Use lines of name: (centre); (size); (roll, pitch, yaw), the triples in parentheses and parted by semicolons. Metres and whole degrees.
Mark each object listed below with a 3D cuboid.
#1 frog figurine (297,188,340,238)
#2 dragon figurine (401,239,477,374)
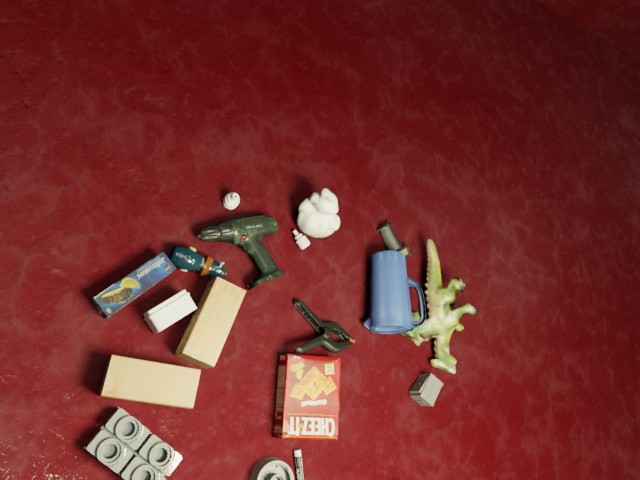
frog figurine: (0.005, -0.077, 1.529); (0.137, 0.157, 0.125); (39, 61, -10)
dragon figurine: (0.348, 0.221, 1.639); (0.245, 0.120, 0.413); (-22, 82, -23)
